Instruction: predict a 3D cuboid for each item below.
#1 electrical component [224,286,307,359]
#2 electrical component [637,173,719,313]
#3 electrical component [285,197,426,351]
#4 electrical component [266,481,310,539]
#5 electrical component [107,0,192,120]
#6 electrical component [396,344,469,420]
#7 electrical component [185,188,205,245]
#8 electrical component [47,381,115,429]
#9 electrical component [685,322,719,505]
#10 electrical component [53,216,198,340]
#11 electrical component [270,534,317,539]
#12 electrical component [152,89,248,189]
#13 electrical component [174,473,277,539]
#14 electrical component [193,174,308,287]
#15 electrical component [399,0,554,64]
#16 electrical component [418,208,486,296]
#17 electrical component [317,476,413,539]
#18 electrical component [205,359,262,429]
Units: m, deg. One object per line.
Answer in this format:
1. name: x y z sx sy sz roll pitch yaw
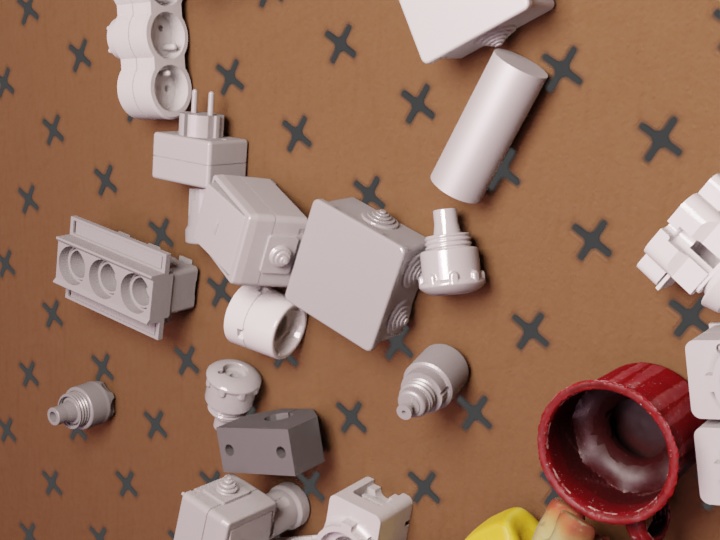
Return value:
1. electrical component: -0.076 0.042 0.884 0.047 0.055 0.055 21 111 27
2. electrical component: 0.217 -0.011 0.659 0.057 0.058 0.078 48 123 22
3. electrical component: 0.000 0.000 0.823 0.100 0.048 0.099 31 116 27
4. electrical component: -0.072 0.207 0.918 0.040 0.046 0.040 8 104 34
5. electrical component: -0.190 -0.198 0.916 0.074 0.052 0.138 5 103 35
6. electrical component: 0.050 0.085 0.790 0.040 0.078 0.040 14 120 25
7. electrical component: -0.128 -0.046 0.912 0.040 0.040 0.046 5 97 35
8. electrical component: -0.271 0.133 1.036 0.043 0.062 0.043 8 103 34
9. electrical component: 0.292 0.087 0.624 0.186 0.060 0.105 -3 98 36
10. electrical component: -0.209 0.004 0.965 0.121 0.063 0.078 20 111 31
11. electrical component: -0.057 0.278 0.921 0.100 0.048 0.099 -15 91 37
12. electrical component: -0.133 -0.111 0.896 0.066 0.047 0.076 13 105 34
13. electrical component: -0.109 0.215 0.876 0.061 0.062 0.096 25 111 31
14. electrical component: -0.086 -0.029 0.850 0.096 0.061 0.061 46 126 49
15. electrical component: 0.074 -0.198 0.729 0.100 0.048 0.099 -23 86 37
16. electrical component: 0.064 -0.013 0.778 0.048 0.048 0.062 -8 86 36
17. electrical component: 0.001 0.222 0.863 0.050 0.056 0.089 20 110 31
18. electrical component: -0.113 0.111 0.931 0.048 0.048 0.062 31 122 27
